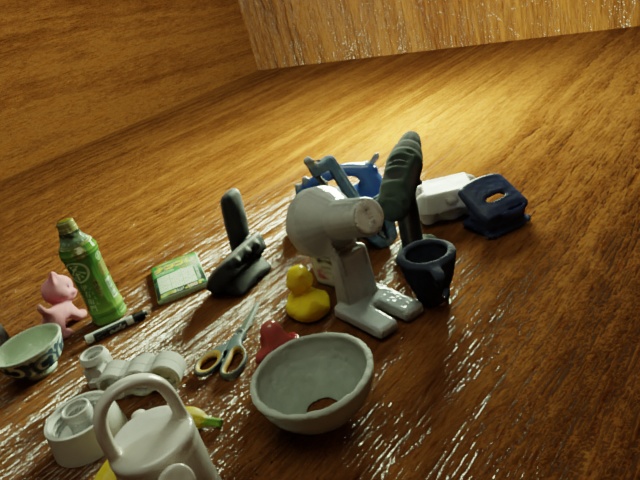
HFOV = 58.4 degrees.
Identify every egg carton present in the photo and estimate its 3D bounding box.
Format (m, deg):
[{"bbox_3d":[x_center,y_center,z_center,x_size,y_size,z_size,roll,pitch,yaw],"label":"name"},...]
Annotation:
[{"bbox_3d":[0.265,-0.086,1.188,0.150,0.069,0.107,-13,26,6],"label":"egg carton"}]

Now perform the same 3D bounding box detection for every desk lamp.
[{"bbox_3d":[0.052,0.020,0.926,0.118,0.214,0.202,-30,29,-27],"label":"desk lamp"}]

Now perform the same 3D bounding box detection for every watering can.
[{"bbox_3d":[-0.179,0.236,0.642,0.172,0.194,0.101,5,33,37],"label":"watering can"}]

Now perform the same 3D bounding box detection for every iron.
[{"bbox_3d":[0.031,-0.101,1.266,0.258,0.142,0.118,-13,26,6],"label":"iron"}]

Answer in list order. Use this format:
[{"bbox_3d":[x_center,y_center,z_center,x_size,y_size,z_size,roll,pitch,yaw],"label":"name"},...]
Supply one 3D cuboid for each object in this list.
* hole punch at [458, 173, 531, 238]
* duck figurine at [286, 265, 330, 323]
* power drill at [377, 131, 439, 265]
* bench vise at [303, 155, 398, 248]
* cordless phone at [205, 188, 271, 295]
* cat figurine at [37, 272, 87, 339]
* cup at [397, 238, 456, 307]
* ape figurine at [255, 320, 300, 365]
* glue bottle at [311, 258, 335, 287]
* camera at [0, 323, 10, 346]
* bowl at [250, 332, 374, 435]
[{"bbox_3d":[0.332,-0.068,1.089,0.109,0.091,0.100,-23,27,-16],"label":"hole punch"},{"bbox_3d":[-0.029,0.086,0.986,0.077,0.086,0.104,-23,27,-15],"label":"duck figurine"},{"bbox_3d":[0.162,-0.068,1.048,0.075,0.209,0.230,-5,28,22],"label":"power drill"},{"bbox_3d":[0.053,-0.080,1.120,0.208,0.220,0.121,-27,28,-23],"label":"bench vise"},{"bbox_3d":[-0.179,0.003,1.123,0.093,0.185,0.148,-1,29,28],"label":"cordless phone"},{"bbox_3d":[-0.534,0.123,1.158,0.067,0.118,0.127,-12,26,7],"label":"cat figurine"},{"bbox_3d":[0.179,0.063,0.905,0.091,0.095,0.117,-16,26,-1],"label":"cup"},{"bbox_3d":[-0.062,0.158,0.852,0.078,0.092,0.076,-21,26,-11],"label":"ape figurine"},{"bbox_3d":[0.009,0.004,1.030,0.077,0.173,0.037,6,33,37],"label":"glue bottle"},{"bbox_3d":[-0.699,0.199,1.118,0.143,0.101,0.136,-33,31,-32],"label":"camera"},{"bbox_3d":[-0.004,0.200,0.755,0.167,0.075,0.167,-13,26,6],"label":"bowl"}]
